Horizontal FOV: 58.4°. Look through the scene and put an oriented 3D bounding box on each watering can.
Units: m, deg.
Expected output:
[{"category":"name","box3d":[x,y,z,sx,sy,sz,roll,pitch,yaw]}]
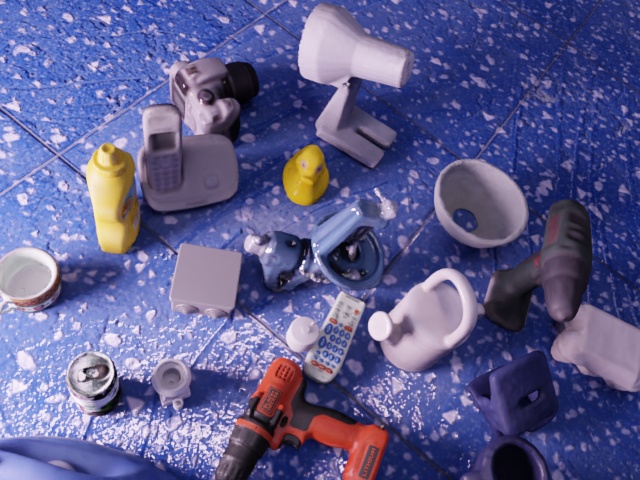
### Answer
[{"category":"watering can","box3d":[0.151,0.110,0.783,0.173,0.194,0.101,-30,73,-27]}]

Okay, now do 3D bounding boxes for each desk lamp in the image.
[{"category":"desk lamp","box3d":[0.057,-0.259,0.948,0.203,0.213,0.118,31,58,3]}]

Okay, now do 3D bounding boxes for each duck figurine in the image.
[{"category":"duck figurine","box3d":[-0.016,-0.119,0.925,0.077,0.086,0.104,14,59,-7]}]

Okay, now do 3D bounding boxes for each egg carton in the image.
[{"category":"egg carton","box3d":[0.443,0.169,0.905,0.150,0.069,0.107,26,58,-1]}]

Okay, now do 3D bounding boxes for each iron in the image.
[{"category":"iron","box3d":[-0.290,0.260,0.608,0.258,0.141,0.119,19,59,-5]}]

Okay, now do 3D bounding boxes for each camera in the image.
[{"category":"camera","box3d":[-0.162,-0.244,0.944,0.137,0.100,0.143,-26,71,-26]}]

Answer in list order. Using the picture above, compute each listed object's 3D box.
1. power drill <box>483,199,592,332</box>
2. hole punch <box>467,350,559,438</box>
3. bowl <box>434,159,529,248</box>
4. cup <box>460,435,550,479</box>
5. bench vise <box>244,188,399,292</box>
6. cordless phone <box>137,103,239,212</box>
[{"category":"power drill","box3d":[0.329,0.056,0.854,0.075,0.208,0.230,26,58,0]},{"category":"hole punch","box3d":[0.288,0.223,0.820,0.109,0.091,0.101,-19,68,-24]},{"category":"bowl","box3d":[0.261,-0.050,0.972,0.168,0.074,0.167,7,60,-12]},{"category":"cup","box3d":[0.225,0.313,0.751,0.118,0.095,0.091,-2,63,-17]},{"category":"bench vise","box3d":[0.011,0.013,0.782,0.208,0.219,0.121,-11,65,-21]},{"category":"cordless phone","box3d":[-0.187,-0.126,0.823,0.148,0.185,0.094,-15,67,-22]}]
